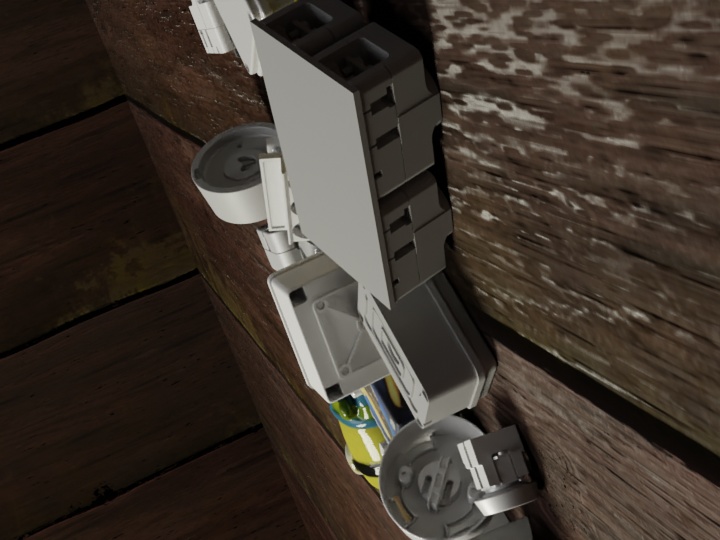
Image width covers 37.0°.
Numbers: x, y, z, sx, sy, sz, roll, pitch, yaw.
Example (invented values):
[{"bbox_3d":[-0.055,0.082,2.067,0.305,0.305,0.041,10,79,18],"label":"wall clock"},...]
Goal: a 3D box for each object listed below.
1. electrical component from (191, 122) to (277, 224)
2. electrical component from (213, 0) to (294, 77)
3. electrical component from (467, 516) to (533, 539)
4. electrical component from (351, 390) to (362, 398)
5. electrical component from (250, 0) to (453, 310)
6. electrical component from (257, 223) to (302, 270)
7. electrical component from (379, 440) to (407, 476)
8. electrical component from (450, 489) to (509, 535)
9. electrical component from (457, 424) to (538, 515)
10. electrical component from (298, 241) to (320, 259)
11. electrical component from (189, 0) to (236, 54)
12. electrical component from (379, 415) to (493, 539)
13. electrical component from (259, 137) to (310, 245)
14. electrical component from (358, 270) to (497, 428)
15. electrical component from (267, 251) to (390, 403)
[{"bbox_3d":[-0.112,-0.094,1.104,0.108,0.108,0.060,53,169,46],"label":"electrical component"},{"bbox_3d":[-0.078,-0.222,0.825,0.108,0.056,0.108,64,168,8],"label":"electrical component"},{"bbox_3d":[0.117,0.247,0.833,0.099,0.064,0.099,167,90,-82],"label":"electrical component"},{"bbox_3d":[0.018,0.100,1.014,0.048,0.062,0.048,60,167,24],"label":"electrical component"},{"bbox_3d":[0.000,-0.078,0.707,0.105,0.060,0.186,41,155,37],"label":"electrical component"},{"bbox_3d":[-0.072,-0.026,1.179,0.059,0.054,0.095,68,168,-11],"label":"electrical component"},{"bbox_3d":[0.061,0.183,1.002,0.078,0.057,0.058,56,164,40],"label":"electrical component"},{"bbox_3d":[0.099,0.261,0.977,0.089,0.062,0.150,59,166,30],"label":"electrical component"},{"bbox_3d":[0.102,0.148,0.792,0.066,0.048,0.055,115,137,-75],"label":"electrical component"},{"bbox_3d":[-0.041,-0.031,1.060,0.079,0.043,0.077,58,166,32],"label":"electrical component"},{"bbox_3d":[-0.123,-0.237,1.001,0.055,0.050,0.089,70,167,-17],"label":"electrical component"},{"bbox_3d":[0.066,0.176,0.881,0.099,0.099,0.064,58,172,31],"label":"electrical component"},{"bbox_3d":[-0.044,-0.079,0.931,0.121,0.079,0.063,91,174,-64],"label":"electrical component"},{"bbox_3d":[0.049,0.051,0.804,0.113,0.057,0.078,61,167,23],"label":"electrical component"},{"bbox_3d":[-0.005,0.035,0.882,0.056,0.109,0.108,33,145,64],"label":"electrical component"}]
